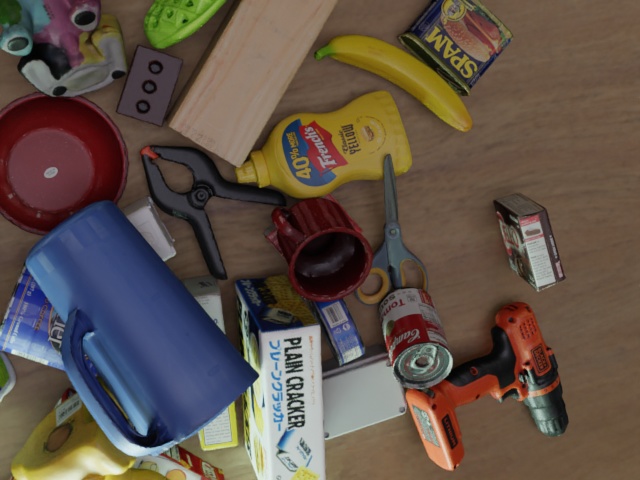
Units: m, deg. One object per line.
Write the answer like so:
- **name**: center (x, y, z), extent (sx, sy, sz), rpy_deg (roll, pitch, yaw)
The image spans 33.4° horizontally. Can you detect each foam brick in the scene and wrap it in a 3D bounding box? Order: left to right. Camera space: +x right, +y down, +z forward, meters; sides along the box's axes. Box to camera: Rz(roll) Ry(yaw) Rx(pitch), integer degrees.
- **foam brick**: center (-0.184, -0.166, 1.151), extent (0.053, 0.051, 0.078), rpy_deg (17, 97, -12)

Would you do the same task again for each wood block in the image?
- **wood block**: center (-0.075, -0.191, 1.144), extent (0.090, 0.091, 0.206), rpy_deg (30, 94, -14)

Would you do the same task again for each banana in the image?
- **banana**: center (0.085, -0.183, 1.189), extent (0.197, 0.037, 0.069), rpy_deg (22, 58, -13)

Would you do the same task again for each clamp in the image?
- **clamp**: center (-0.123, -0.053, 1.190), extent (0.120, 0.039, 0.171), rpy_deg (-44, 104, -14)

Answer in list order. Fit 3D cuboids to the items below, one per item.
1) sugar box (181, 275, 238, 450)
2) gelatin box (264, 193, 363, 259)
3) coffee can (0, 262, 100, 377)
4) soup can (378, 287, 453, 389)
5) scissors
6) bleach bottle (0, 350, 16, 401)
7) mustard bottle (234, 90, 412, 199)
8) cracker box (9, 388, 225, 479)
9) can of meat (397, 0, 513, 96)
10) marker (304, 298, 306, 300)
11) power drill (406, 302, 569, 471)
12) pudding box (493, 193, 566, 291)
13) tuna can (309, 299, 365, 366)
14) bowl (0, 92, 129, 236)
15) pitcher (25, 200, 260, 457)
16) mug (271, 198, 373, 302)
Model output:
- **sugar box**: center (-0.124, 0.135, 1.195), extent (0.048, 0.093, 0.176), rpy_deg (-5, 102, -9)
- **gelatin box**: center (-0.007, -0.008, 1.220), extent (0.089, 0.030, 0.073), rpy_deg (-42, 104, 0)
- **coffee can**: center (-0.269, 0.091, 1.158), extent (0.140, 0.103, 0.103), rpy_deg (20, 96, -12)
- **soup can**: center (0.107, 0.110, 1.215), extent (0.068, 0.102, 0.068), rpy_deg (-4, 127, -6)
- **scissors**: center (0.066, 0.001, 1.211), extent (0.096, 0.016, 0.201), rpy_deg (-21, 122, 5)
- **bleach bottle**: center (-0.367, 0.156, 1.077), extent (0.068, 0.251, 0.102), rpy_deg (-27, 104, -4)
- **mustard bottle**: center (-0.001, -0.097, 1.184), extent (0.191, 0.058, 0.096), rpy_deg (-16, 83, -8)
- **cracker box**: center (-0.239, 0.291, 1.217), extent (0.213, 0.072, 0.164), rpy_deg (31, 94, -14)
- **can of meat**: center (0.153, -0.226, 1.194), extent (0.102, 0.057, 0.084), rpy_deg (41, 89, -15)
- **marker**: center (-0.039, 0.074, 1.236), extent (0.121, 0.020, 0.020), rpy_deg (-33, 104, -2)
- **power drill**: center (0.203, 0.190, 1.260), extent (0.187, 0.057, 0.184), rpy_deg (-31, 109, -22)
- **pudding box**: center (0.238, 0.000, 1.221), extent (0.039, 0.113, 0.090), rpy_deg (-19, 102, -3)
- **tuna can**: center (0.020, 0.098, 1.216), extent (0.033, 0.086, 0.086), rpy_deg (-24, 103, -6)
- **bowl**: center (-0.288, -0.078, 1.148), extent (0.162, 0.055, 0.162), rpy_deg (-2, 101, -9)
- **pitcher**: center (-0.186, 0.088, 1.056), extent (0.145, 0.149, 0.243), rpy_deg (-37, 91, -5)
- **mug**: center (-0.008, 0.001, 1.150), extent (0.117, 0.081, 0.093), rpy_deg (31, 107, -32)
